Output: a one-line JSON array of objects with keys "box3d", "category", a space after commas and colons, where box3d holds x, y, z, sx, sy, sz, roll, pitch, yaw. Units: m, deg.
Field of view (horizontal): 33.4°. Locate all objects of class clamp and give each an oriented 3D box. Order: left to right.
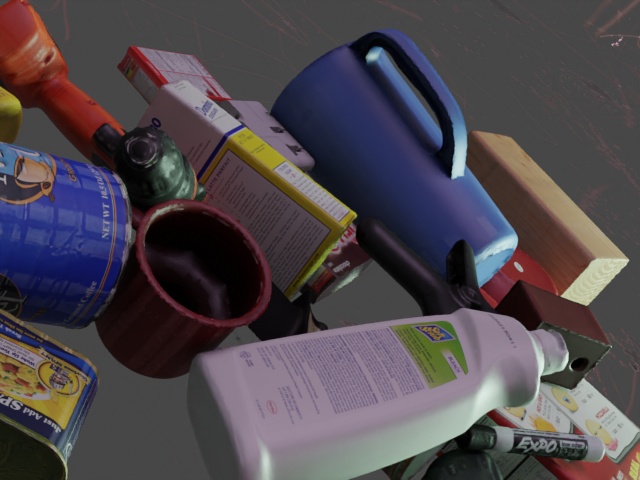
[{"box3d": [0.093, 0.046, 0.802, 0.120, 0.039, 0.171, 12, 33, -28], "category": "clamp"}]

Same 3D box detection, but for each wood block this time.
[{"box3d": [0.228, -0.019, 1.185, 0.090, 0.091, 0.206, 2, 43, -50], "category": "wood block"}]

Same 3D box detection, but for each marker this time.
[{"box3d": [0.144, 0.140, 0.740, 0.121, 0.020, 0.020, 10, 35, -25], "category": "marker"}]

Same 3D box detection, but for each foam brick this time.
[{"box3d": [0.178, 0.075, 0.838, 0.078, 0.053, 0.051, 20, 29, -28], "category": "foam brick"}]

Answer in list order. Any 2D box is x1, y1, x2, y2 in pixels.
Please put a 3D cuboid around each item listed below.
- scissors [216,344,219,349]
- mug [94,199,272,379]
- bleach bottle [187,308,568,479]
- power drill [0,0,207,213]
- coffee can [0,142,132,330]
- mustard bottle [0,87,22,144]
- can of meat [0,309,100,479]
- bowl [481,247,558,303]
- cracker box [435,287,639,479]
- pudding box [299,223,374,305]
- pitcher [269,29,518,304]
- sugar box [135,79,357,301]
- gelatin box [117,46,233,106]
[{"box3d": [-0.142, 0.024, 0.723, 0.201, 0.016, 0.096, 25, 30, -26], "category": "scissors"}, {"box3d": [-0.099, 0.027, 0.669, 0.117, 0.082, 0.093, 42, 40, -3], "category": "mug"}, {"box3d": [0.049, 0.097, 0.672, 0.250, 0.068, 0.103, -8, 45, -22], "category": "bleach bottle"}, {"box3d": [-0.157, -0.079, 0.737, 0.188, 0.057, 0.184, 45, -12, 9], "category": "power drill"}, {"box3d": [-0.195, -0.008, 0.611, 0.140, 0.103, 0.103, 14, 34, -41], "category": "coffee can"}, {"box3d": [-0.291, -0.120, 0.703, 0.191, 0.058, 0.096, 35, -12, -4], "category": "mustard bottle"}, {"box3d": [-0.169, 0.083, 0.545, 0.102, 0.057, 0.084, 32, 24, -12], "category": "can of meat"}, {"box3d": [0.182, 0.047, 1.058, 0.162, 0.055, 0.162, 29, 26, -16], "category": "bowl"}, {"box3d": [0.156, 0.143, 0.844, 0.214, 0.072, 0.164, 41, 25, 10], "category": "cracker box"}, {"box3d": [-0.006, 0.001, 0.911, 0.090, 0.039, 0.113, 42, 26, 9], "category": "pudding box"}, {"box3d": [0.074, -0.064, 0.981, 0.243, 0.145, 0.149, 53, -1, 18], "category": "pitcher"}, {"box3d": [-0.069, -0.036, 0.831, 0.176, 0.093, 0.048, 40, 25, 5], "category": "sugar box"}, {"box3d": [-0.135, -0.146, 1.006, 0.073, 0.030, 0.089, 49, 27, 25], "category": "gelatin box"}]
